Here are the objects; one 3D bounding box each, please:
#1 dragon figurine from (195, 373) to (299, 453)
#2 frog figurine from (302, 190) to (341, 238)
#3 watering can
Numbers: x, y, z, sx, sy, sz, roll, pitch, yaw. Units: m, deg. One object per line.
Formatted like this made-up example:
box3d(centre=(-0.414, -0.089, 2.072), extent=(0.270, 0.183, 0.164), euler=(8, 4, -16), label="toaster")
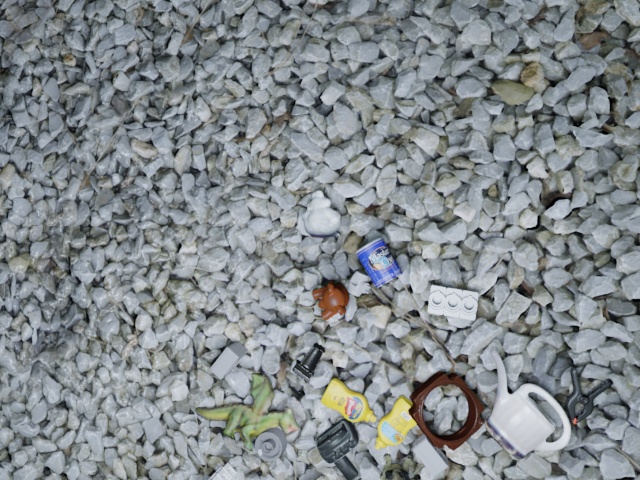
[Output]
box3d(centre=(-0.251, 0.586, 1.805), extent=(0.413, 0.120, 0.246), euler=(19, 69, 33), label="dragon figurine")
box3d(centre=(0.005, -0.089, 1.767), extent=(0.137, 0.124, 0.158), euler=(2, 101, 32), label="frog figurine")
box3d(centre=(0.602, 0.526, 1.599), extent=(0.350, 0.104, 0.223), euler=(45, 98, 10), label="watering can")
